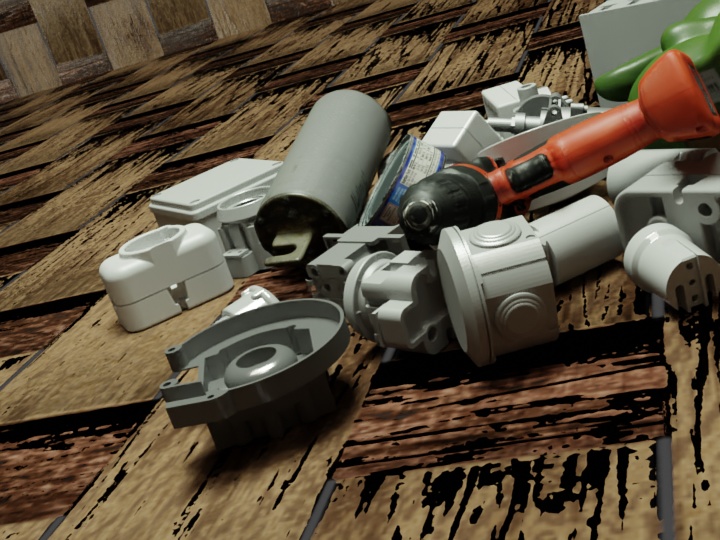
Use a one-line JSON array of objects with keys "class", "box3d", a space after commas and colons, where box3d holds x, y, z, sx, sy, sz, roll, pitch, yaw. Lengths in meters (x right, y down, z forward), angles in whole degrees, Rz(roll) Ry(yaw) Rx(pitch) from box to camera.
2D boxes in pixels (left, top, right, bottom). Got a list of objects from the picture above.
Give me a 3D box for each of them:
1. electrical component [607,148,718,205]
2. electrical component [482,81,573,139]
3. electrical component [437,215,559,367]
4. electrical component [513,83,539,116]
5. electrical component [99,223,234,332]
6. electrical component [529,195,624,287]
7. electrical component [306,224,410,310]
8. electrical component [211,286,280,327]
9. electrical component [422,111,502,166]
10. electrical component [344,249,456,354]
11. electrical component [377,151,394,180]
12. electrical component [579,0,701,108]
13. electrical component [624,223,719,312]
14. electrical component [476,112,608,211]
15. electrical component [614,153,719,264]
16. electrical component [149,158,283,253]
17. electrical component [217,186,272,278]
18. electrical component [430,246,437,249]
[{"class": "electrical component", "box3d": [0.213, -0.060, 0.728, 0.043, 0.043, 0.081, -32, 23, -34]}, {"class": "electrical component", "box3d": [0.164, -0.152, 1.024, 0.076, 0.047, 0.083, -16, 19, 1]}, {"class": "electrical component", "box3d": [0.076, 0.011, 0.604, 0.051, 0.080, 0.080, -15, 19, -3]}, {"class": "electrical component", "box3d": [0.156, -0.134, 0.958, 0.048, 0.062, 0.048, -16, 19, 6]}, {"class": "electrical component", "box3d": [-0.159, 0.002, 0.875, 0.095, 0.059, 0.054, -25, 20, -18]}, {"class": "electrical component", "box3d": [0.121, -0.012, 0.680, 0.081, 0.043, 0.043, -24, 20, -16]}, {"class": "electrical component", "box3d": [0.000, 0.000, 0.762, 0.081, 0.042, 0.064, 2, 31, 47]}, {"class": "electrical component", "box3d": [-0.078, 0.043, 0.710, 0.062, 0.048, 0.048, -34, 24, -23]}, {"class": "electrical component", "box3d": [0.081, -0.082, 0.890, 0.047, 0.066, 0.076, 11, 63, 55]}, {"class": "electrical component", "box3d": [0.028, 0.018, 0.662, 0.057, 0.058, 0.078, 4, 28, 41]}, {"class": "electrical component", "box3d": [0.037, -0.088, 0.968, 0.043, 0.043, 0.062, -18, 17, 2]}, {"class": "electrical component", "box3d": [0.295, -0.190, 0.918, 0.186, 0.105, 0.060, -2, 25, 39]}, {"class": "electrical component", "box3d": [0.177, -0.001, 0.606, 0.040, 0.040, 0.046, -20, 25, -6]}, {"class": "electrical component", "box3d": [0.144, -0.086, 0.824, 0.099, 0.064, 0.099, -24, 10, 5]}, {"class": "electrical component", "box3d": [0.211, -0.035, 0.643, 0.059, 0.053, 0.095, -32, 23, -35]}, {"class": "electrical component", "box3d": [-0.127, -0.060, 1.020, 0.109, 0.056, 0.109, -28, 21, -27]}, {"class": "electrical component", "box3d": [-0.089, -0.036, 0.919, 0.058, 0.057, 0.078, -1, 25, 41]}, {"class": "electrical component", "box3d": [0.077, -0.040, 0.805, 0.065, 0.044, 0.044, -33, 23, -24]}]
